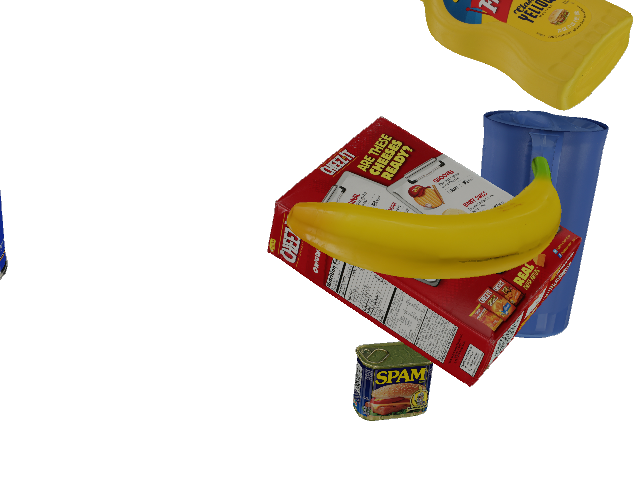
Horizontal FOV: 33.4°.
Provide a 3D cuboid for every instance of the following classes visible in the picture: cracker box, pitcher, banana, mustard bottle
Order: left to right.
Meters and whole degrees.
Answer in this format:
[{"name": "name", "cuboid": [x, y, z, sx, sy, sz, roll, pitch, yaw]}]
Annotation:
[{"name": "cracker box", "cuboid": [0.088, 0.005, 0.908, 0.214, 0.072, 0.164, 33, 47, 18]}, {"name": "banana", "cuboid": [0.076, -0.006, 0.626, 0.197, 0.037, 0.070, -11, 44, -32]}, {"name": "mustard bottle", "cuboid": [0.142, -0.181, 0.849, 0.192, 0.096, 0.058, 34, -23, 26]}, {"name": "pitcher", "cuboid": [0.233, -0.018, 1.174, 0.149, 0.243, 0.145, -7, 18, -34]}]

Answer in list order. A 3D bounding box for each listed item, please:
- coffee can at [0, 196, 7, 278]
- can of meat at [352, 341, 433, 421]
[{"name": "coffee can", "cuboid": [-0.225, -0.046, 0.573, 0.103, 0.140, 0.103, 3, 25, -1]}, {"name": "can of meat", "cuboid": [0.094, 0.182, 1.382, 0.102, 0.084, 0.057, -3, 24, -17]}]
